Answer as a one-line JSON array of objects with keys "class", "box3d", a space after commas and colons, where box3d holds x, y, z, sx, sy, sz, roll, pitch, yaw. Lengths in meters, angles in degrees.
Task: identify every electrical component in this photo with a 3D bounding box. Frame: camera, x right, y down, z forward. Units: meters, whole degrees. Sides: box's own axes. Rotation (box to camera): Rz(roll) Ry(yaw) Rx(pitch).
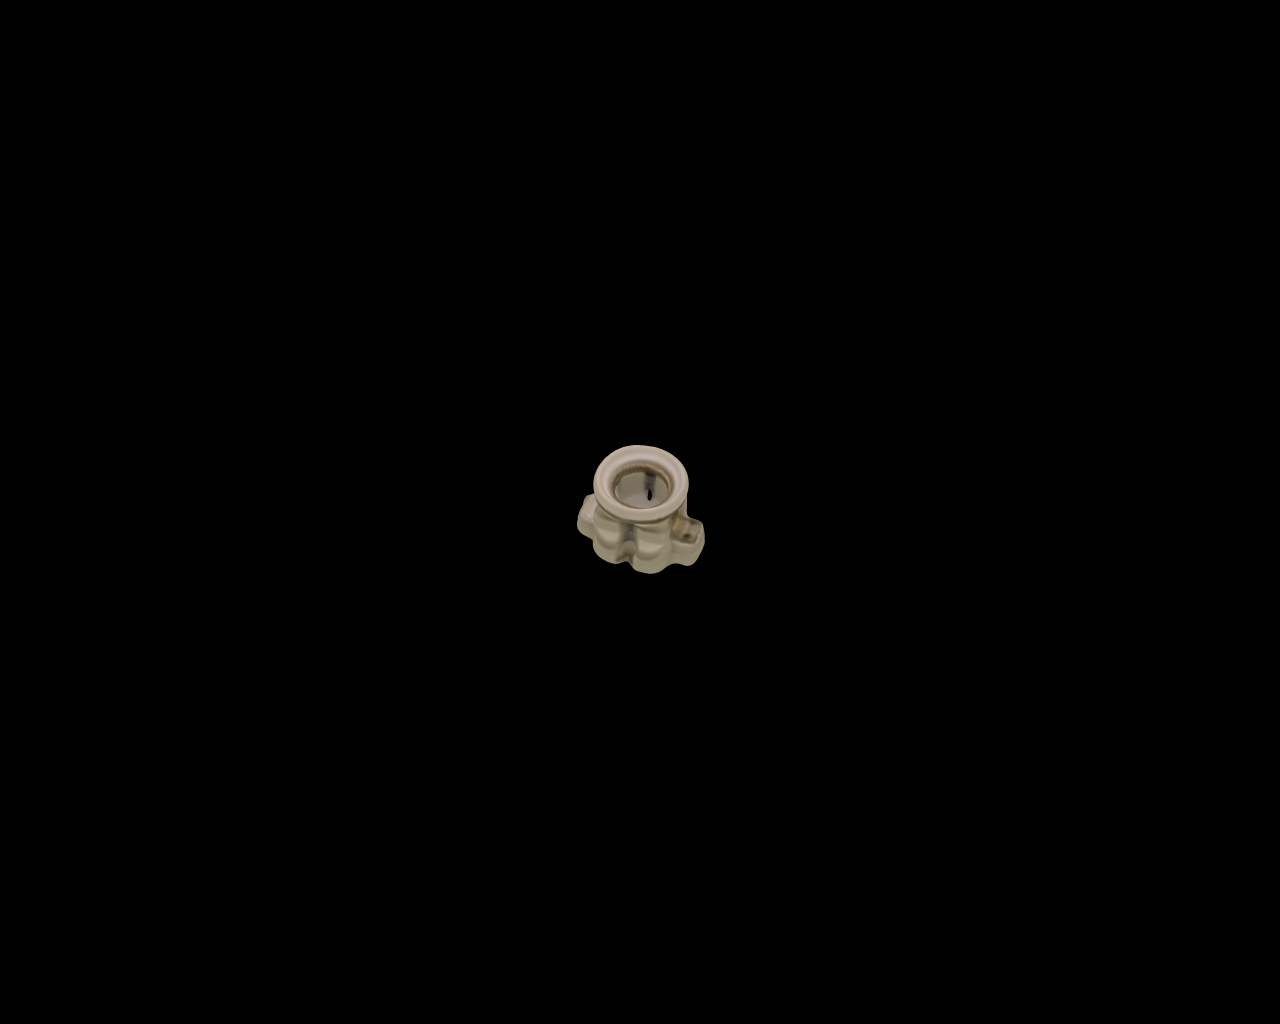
[{"class": "electrical component", "box3d": [0.001, -0.003, 0.650, 0.078, 0.058, 0.056, 17, -39, 14]}]
